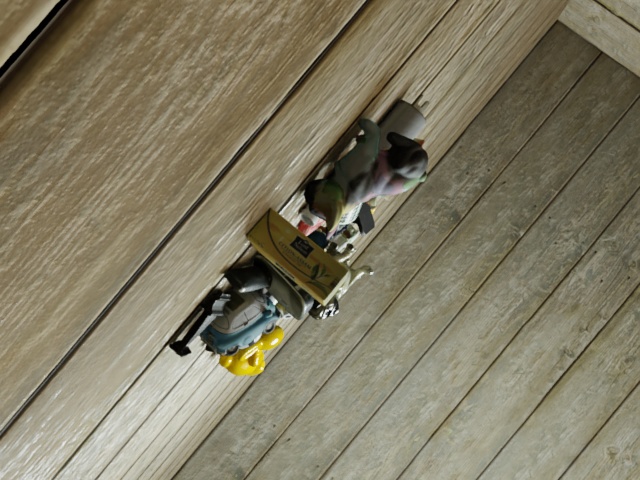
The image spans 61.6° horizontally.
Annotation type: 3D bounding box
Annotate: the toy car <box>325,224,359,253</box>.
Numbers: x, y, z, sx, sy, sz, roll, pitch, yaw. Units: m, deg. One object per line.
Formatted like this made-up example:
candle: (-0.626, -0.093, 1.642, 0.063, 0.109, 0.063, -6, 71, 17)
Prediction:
toy car: (0.057, -0.010, 1.572, 0.056, 0.073, 0.202, -50, 173, 26)

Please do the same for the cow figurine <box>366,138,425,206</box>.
cow figurine: (0.162, -0.173, 1.311, 0.194, 0.127, 0.085, -66, 170, 10)

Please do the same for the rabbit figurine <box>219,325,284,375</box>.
rabbit figurine: (-0.182, 0.274, 1.428, 0.173, 0.122, 0.162, -31, 153, 15)

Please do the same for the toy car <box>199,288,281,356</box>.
toy car: (-0.162, 0.144, 1.056, 0.162, 0.109, 0.102, -32, 140, -29)

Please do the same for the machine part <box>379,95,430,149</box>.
machine part: (0.143, -0.207, 1.136, 0.243, 0.079, 0.079, -49, 172, 3)

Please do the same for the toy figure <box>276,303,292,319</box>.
toy figure: (-0.066, 0.112, 1.262, 0.089, 0.082, 0.180, -48, 162, -50)

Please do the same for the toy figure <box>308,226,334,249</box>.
toy figure: (-0.001, -0.005, 1.349, 0.064, 0.058, 0.154, -47, 178, 20)

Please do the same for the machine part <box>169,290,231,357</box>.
machine part: (-0.213, 0.148, 0.971, 0.139, 0.039, 0.084, -51, 177, -4)

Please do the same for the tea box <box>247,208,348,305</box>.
tea box: (-0.037, 0.031, 0.916, 0.068, 0.170, 0.098, -49, 170, -8)

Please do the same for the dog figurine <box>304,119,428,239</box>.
dog figurine: (0.080, -0.095, 0.993, 0.108, 0.192, 0.219, 117, -2, -81)

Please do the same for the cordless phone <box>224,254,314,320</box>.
cordless phone: (-0.090, 0.090, 0.994, 0.088, 0.147, 0.184, -48, 167, 16)

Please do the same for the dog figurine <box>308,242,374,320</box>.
dog figurine: (0.012, 0.108, 1.316, 0.190, 0.121, 0.172, -46, -173, -22)

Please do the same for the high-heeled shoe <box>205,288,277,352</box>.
high-heeled shoe: (-0.173, 0.156, 1.178, 0.249, 0.086, 0.145, -33, 137, 0)

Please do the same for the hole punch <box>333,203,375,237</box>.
hole punch: (0.077, -0.070, 1.376, 0.092, 0.115, 0.142, -9, -170, 26)
